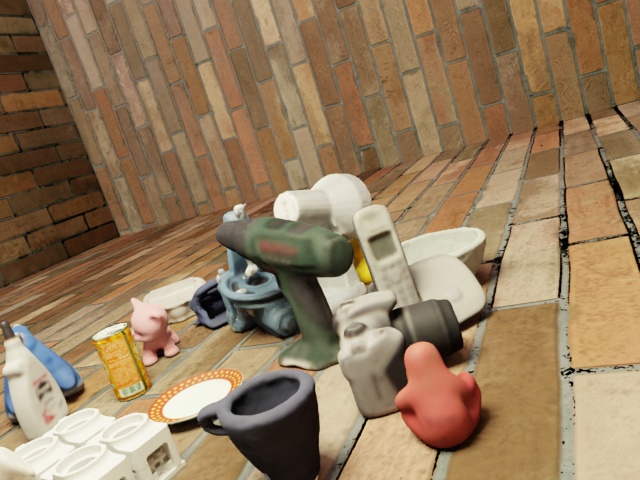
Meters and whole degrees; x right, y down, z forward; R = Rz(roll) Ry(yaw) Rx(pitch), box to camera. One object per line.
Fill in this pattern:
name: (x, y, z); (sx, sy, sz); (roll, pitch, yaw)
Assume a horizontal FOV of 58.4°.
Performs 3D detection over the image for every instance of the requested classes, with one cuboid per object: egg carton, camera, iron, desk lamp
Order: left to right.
iron: (-0.493, 0.203, 0.973); (0.119, 0.141, 0.257); (-24, 13, -28)
egg carton: (-0.299, 0.131, 1.203); (0.150, 0.069, 0.107); (-20, 12, -12)
desk lamp: (0.009, 0.003, 0.977); (0.117, 0.214, 0.204); (-8, 15, 38)
camera: (0.089, 0.109, 0.645); (0.136, 0.101, 0.143); (-17, 12, 4)

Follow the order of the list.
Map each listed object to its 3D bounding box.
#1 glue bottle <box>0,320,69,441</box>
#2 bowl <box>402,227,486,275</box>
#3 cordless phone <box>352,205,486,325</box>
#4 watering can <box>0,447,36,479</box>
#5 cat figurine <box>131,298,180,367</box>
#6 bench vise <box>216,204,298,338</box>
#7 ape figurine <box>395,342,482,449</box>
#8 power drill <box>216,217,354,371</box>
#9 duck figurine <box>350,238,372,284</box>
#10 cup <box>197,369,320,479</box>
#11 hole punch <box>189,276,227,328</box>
glue bottle: (-0.420, 0.195, 0.821); (0.037, 0.173, 0.078); (-17, 12, 5)
bowl: (0.181, 0.042, 0.889); (0.167, 0.075, 0.167); (-17, 12, 4)
cordless phone: (0.123, 0.033, 0.741); (0.148, 0.185, 0.094); (-22, 13, -21)
watering can: (-0.316, 0.231, 0.445); (0.100, 0.194, 0.173); (-9, 14, 35)
cat figurine: (-0.291, 0.148, 0.990); (0.067, 0.118, 0.127); (-21, 12, -14)
bench vise: (-0.134, 0.053, 0.944); (0.206, 0.220, 0.122); (-8, 15, 39)
ape figurine: (0.104, 0.135, 0.524); (0.077, 0.092, 0.076); (-14, 12, 17)
power drill: (-0.041, 0.065, 0.776); (0.228, 0.208, 0.076); (-6, 16, 44)
duck figurine: (0.084, 0.030, 1.061); (0.078, 0.086, 0.104); (-21, 12, -17)
cup: (-0.049, 0.182, 0.524); (0.117, 0.095, 0.092); (-15, 12, 14)
hole punch: (-0.195, 0.109, 1.095); (0.109, 0.091, 0.100); (-25, 14, -30)
